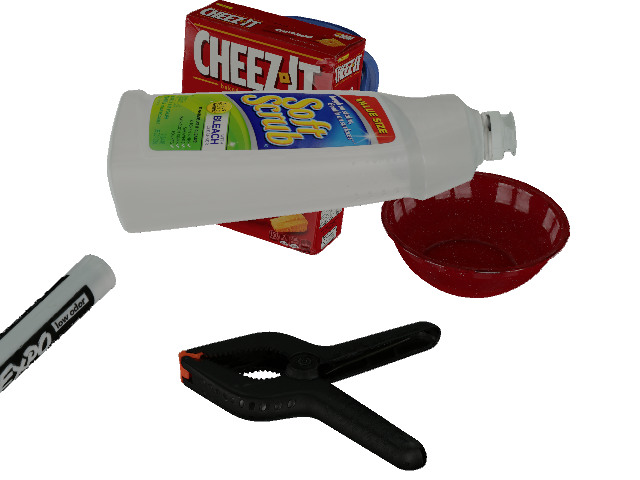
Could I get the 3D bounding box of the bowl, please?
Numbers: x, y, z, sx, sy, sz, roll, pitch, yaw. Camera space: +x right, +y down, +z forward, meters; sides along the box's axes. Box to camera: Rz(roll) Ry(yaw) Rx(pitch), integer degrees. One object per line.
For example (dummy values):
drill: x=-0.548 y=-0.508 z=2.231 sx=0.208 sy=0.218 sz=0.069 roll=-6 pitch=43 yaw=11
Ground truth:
bowl: x=0.132 y=0.002 z=0.930 sx=0.162 sy=0.055 sz=0.162 roll=1 pitch=34 yaw=-1

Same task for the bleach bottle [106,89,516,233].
bleach bottle: x=-0.004 y=-0.061 z=0.684 sx=0.251 sy=0.068 sz=0.102 roll=-5 pitch=39 yaw=3

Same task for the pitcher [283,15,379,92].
pitcher: x=-0.026 y=-0.148 z=1.323 sx=0.144 sy=0.243 sz=0.149 roll=4 pitch=23 yaw=-15

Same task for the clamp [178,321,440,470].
clamp: x=-0.005 y=0.104 z=0.840 sx=0.210 sy=0.036 sz=0.164 roll=8 pitch=31 yaw=14

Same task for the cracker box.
cracker box: x=-0.054 y=-0.108 z=1.045 sx=0.164 sy=0.214 sz=0.072 roll=19 pitch=32 yaw=20

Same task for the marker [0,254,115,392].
marker: x=-0.130 y=0.048 z=0.442 sx=0.020 sy=0.020 sz=0.121 roll=0 pitch=35 yaw=39
